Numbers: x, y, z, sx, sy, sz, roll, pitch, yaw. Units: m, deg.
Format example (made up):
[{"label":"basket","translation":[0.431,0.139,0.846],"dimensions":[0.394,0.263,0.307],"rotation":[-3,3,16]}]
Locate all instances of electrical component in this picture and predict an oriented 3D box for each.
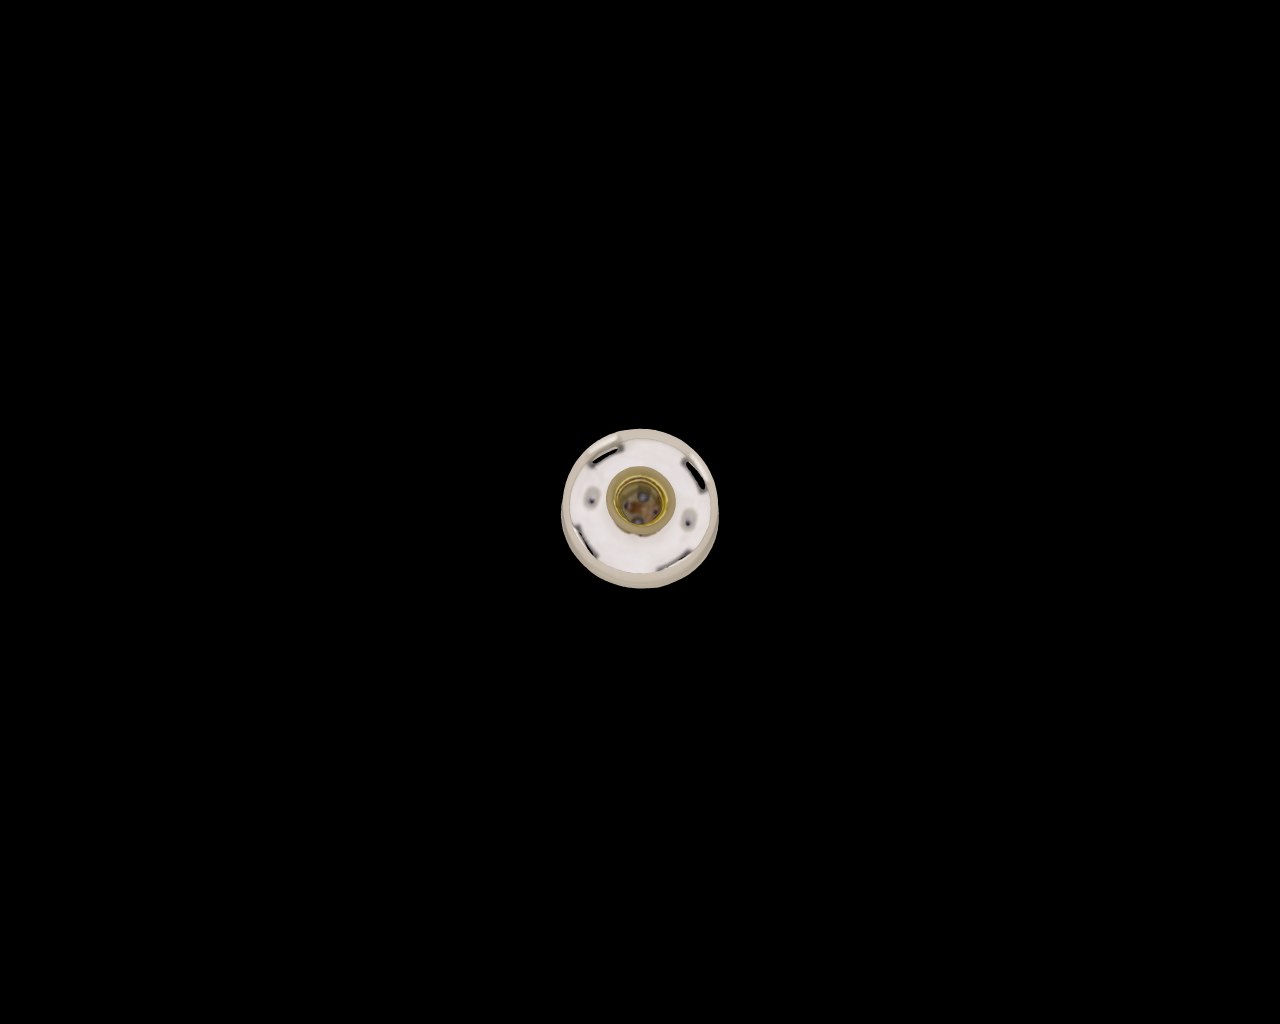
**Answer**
[{"label":"electrical component","translation":[0.001,-0.003,0.650],"dimensions":[0.099,0.099,0.064],"rotation":[0,-12,0]}]
